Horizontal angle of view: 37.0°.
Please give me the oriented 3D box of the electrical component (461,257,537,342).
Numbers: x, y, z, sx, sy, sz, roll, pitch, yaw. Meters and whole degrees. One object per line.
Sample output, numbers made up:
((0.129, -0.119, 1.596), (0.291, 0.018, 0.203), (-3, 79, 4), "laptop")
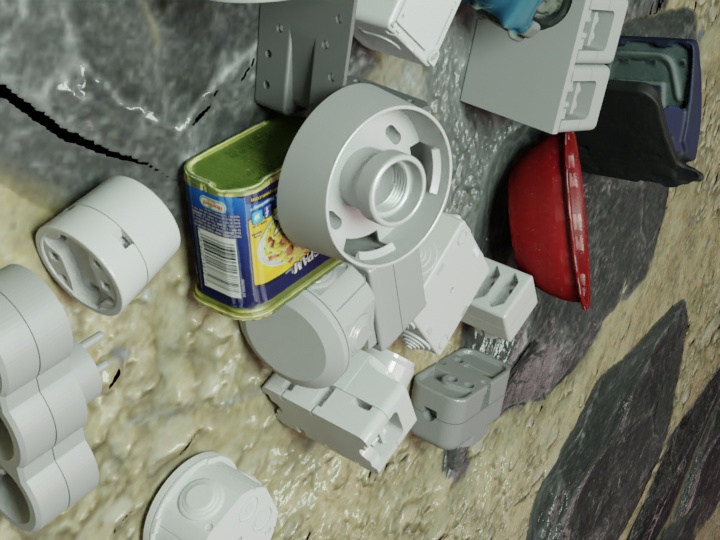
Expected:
((0.112, 0.033, 0.917), (0.047, 0.066, 0.076), (-52, 147, -23), "electrical component")

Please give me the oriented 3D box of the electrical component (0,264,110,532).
((-0.153, 0.056, 0.528), (0.074, 0.052, 0.138), (-36, 138, -41), "electrical component")

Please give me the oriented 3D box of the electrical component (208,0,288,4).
((-0.038, -0.173, 0.502), (0.108, 0.108, 0.060), (-40, 135, -38), "electrical component")

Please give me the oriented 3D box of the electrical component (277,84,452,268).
((0.001, -0.051, 0.588), (0.099, 0.064, 0.099), (-19, 121, -36), "electrical component")

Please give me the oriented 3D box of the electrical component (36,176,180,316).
((-0.122, -0.013, 0.528), (0.047, 0.055, 0.055), (-49, 146, -34), "electrical component")

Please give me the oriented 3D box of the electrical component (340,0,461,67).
((0.026, -0.181, 0.639), (0.062, 0.061, 0.096), (26, 87, -60), "electrical component")

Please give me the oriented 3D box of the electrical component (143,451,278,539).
((-0.096, 0.162, 0.692), (0.080, 0.051, 0.080), (-36, 138, -41), "electrical component")

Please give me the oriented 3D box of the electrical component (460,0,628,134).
((0.141, -0.184, 0.783), (0.062, 0.089, 0.150), (-10, 119, -44), "electrical component")

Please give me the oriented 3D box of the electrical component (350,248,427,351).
((0.000, 0.000, 0.721), (0.061, 0.062, 0.096), (-46, 144, -32), "electrical component")

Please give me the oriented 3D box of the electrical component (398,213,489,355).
((0.051, 0.008, 0.821), (0.099, 0.048, 0.099), (-58, 149, -14), "electrical component")

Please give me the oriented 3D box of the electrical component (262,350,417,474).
((-0.011, 0.088, 0.736), (0.055, 0.089, 0.050), (-51, 147, -25), "electrical component")

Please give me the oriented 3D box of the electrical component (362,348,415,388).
((0.012, 0.088, 0.818), (0.055, 0.045, 0.045), (-64, 150, -5), "electrical component")

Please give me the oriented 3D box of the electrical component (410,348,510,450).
((0.086, 0.115, 0.944), (0.095, 0.054, 0.059), (-23, 129, -50), "electrical component")

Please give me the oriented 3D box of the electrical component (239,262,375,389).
((-0.032, 0.030, 0.675), (0.051, 0.080, 0.080), (-45, 144, -41), "electrical component")
